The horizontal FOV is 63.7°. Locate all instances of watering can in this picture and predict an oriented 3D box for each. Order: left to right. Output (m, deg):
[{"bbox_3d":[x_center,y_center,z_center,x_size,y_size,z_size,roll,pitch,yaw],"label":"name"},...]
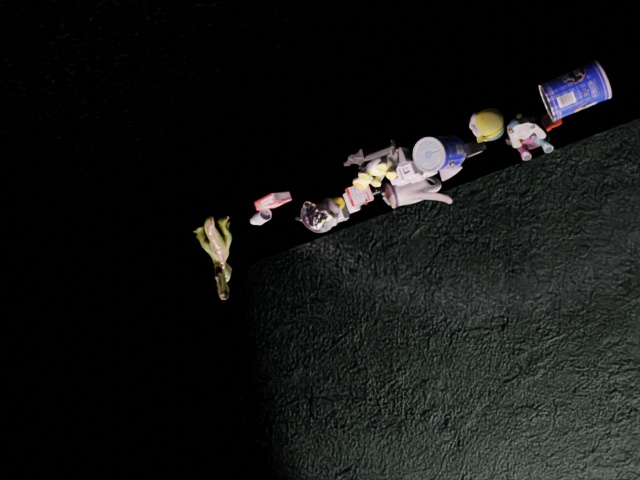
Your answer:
[{"bbox_3d":[0.369,-0.188,2.000,0.224,0.102,0.353,-17,-157,1],"label":"watering can"}]

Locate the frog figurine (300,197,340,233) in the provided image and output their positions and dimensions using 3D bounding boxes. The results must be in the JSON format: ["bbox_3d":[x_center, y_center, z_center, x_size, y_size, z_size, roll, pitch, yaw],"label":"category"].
[{"bbox_3d":[0.006,-0.096,1.911,0.138,0.121,0.161,12,-165,16],"label":"frog figurine"}]

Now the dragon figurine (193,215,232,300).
[{"bbox_3d":[-0.308,0.062,1.588,0.122,0.244,0.408,-14,177,-7],"label":"dragon figurine"}]
